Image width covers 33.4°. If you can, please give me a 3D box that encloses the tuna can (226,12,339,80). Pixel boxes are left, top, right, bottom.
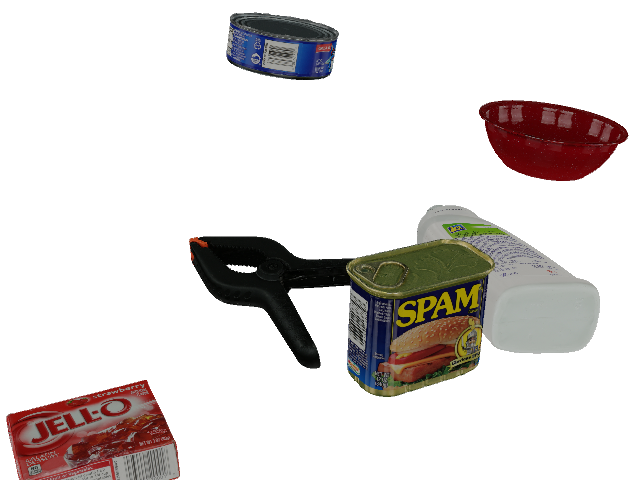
[{"bbox_3d":[-0.030,-0.152,0.834,0.086,0.034,0.086,8,21,-3],"label":"tuna can"}]

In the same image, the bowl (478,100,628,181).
[{"bbox_3d":[0.249,-0.106,1.167,0.162,0.055,0.162,6,23,-3],"label":"bowl"}]

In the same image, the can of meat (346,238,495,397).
[{"bbox_3d":[0.068,0.054,0.746,0.101,0.084,0.058,-12,29,-27],"label":"can of meat"}]

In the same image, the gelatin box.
[{"bbox_3d":[-0.135,0.120,0.630,0.089,0.030,0.073,-12,26,-18],"label":"gelatin box"}]

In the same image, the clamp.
[{"bbox_3d":[-0.046,0.046,1.037,0.210,0.036,0.164,15,39,21],"label":"clamp"}]

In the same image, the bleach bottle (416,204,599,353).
[{"bbox_3d":[0.160,0.021,1.008,0.102,0.068,0.251,1,21,-15],"label":"bleach bottle"}]
